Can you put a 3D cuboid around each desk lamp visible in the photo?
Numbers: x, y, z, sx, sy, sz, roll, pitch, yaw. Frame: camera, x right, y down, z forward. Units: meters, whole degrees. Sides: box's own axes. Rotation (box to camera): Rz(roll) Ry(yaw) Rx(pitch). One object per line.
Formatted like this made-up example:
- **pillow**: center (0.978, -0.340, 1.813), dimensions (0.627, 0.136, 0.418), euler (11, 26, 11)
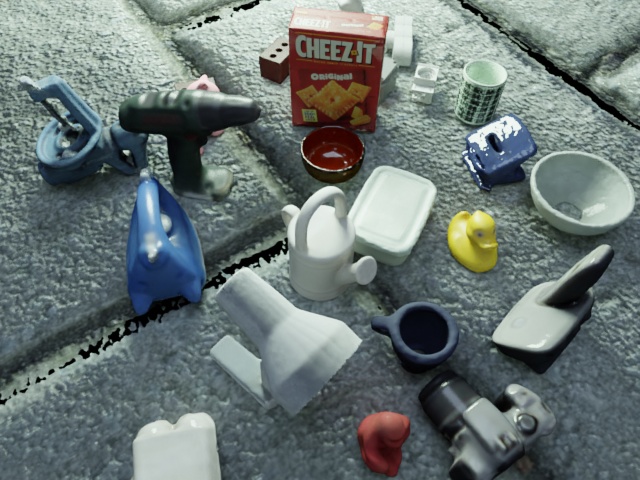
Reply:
- **desk lamp**: center (-0.055, 0.136, 0.719), dimensions (0.202, 0.214, 0.118), euler (35, 61, 22)

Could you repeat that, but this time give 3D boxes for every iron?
- **iron**: center (-0.252, -0.024, 0.873), dimensions (0.119, 0.141, 0.258), euler (-12, 56, -10)

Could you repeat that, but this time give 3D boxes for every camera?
- **camera**: center (0.204, 0.223, 0.731), dimensions (0.143, 0.101, 0.136), euler (-29, 60, -20)

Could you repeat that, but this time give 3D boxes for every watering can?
- **watering can**: center (0.009, 0.002, 0.828), dimensions (0.172, 0.194, 0.101), euler (21, 57, 13)

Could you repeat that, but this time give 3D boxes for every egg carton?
- **egg carton**: center (-0.174, 0.290, 0.695), dimensions (0.107, 0.069, 0.150), euler (-10, 55, -8)

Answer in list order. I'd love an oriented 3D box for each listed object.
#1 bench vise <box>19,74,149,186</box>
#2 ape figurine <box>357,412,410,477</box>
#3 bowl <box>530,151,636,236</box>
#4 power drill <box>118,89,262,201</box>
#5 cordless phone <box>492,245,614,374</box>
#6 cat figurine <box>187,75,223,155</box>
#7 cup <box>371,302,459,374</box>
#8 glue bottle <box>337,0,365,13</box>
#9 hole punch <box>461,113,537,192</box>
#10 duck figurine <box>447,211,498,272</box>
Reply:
- **bench vise**: center (-0.385, -0.198, 0.946), dimensions (0.208, 0.220, 0.121), euler (-32, 61, -21)
- **ape figurine**: center (0.084, 0.246, 0.718), dimensions (0.078, 0.092, 0.076), euler (-31, 61, -21)
- **bowl**: center (0.427, -0.066, 0.958), dimensions (0.167, 0.075, 0.167), euler (1, 54, -1)
- **power drill**: center (-0.200, -0.159, 0.929), dimensions (0.229, 0.208, 0.075), euler (8, 55, 5)
- **cordless phone**: center (0.321, 0.087, 0.779), dimensions (0.094, 0.185, 0.148), euler (36, 61, 22)
- **cat figurine**: center (-0.222, -0.235, 1.039), dimensions (0.067, 0.118, 0.128), euler (23, 57, 15)
- **cup**: center (0.124, 0.143, 0.790), dimensions (0.117, 0.095, 0.092), euler (12, 55, 8)
- **glue bottle**: center (0.063, -0.478, 1.184), dimensions (0.078, 0.173, 0.037), euler (-25, 58, -17)
- **hole punch**: center (0.313, -0.156, 1.009), dimensions (0.101, 0.091, 0.108), euler (-13, 56, -10)
- **duck figurine**: center (0.248, -0.012, 0.908), dimensions (0.077, 0.086, 0.104), euler (-15, 56, -11)
